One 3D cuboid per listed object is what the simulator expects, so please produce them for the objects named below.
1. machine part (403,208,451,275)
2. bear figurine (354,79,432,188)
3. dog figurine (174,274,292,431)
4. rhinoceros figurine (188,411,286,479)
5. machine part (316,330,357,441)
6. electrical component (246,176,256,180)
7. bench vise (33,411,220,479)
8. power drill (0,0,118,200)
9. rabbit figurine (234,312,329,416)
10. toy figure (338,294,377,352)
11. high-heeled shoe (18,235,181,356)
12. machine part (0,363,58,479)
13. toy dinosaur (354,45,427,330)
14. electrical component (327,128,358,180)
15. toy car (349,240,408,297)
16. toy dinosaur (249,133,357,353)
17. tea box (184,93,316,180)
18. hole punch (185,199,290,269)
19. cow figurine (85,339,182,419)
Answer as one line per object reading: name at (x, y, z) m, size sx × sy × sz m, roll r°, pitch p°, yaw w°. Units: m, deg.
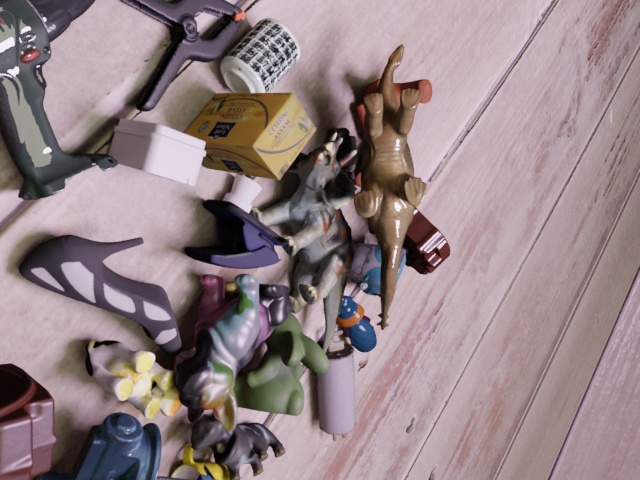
machine part at (0.172, -0.007, 1.054) m, size 0.056 × 0.180 × 0.179 m, roll -43°, pitch 129°, yaw -11°
bear figurine at (0.127, -0.193, 0.999) m, size 0.120 × 0.132 × 0.195 m, roll -2°, pitch 98°, yaw -21°
dog figurine at (-0.130, 0.164, 0.799) m, size 0.191 × 0.109 × 0.219 m, roll 28°, pitch 68°, yaw -59°
rhinoceros figurine at (-0.134, 0.325, 0.873) m, size 0.073 × 0.112 × 0.190 m, roll -40°, pitch 148°, yaw 6°
machine part at (0.032, 0.290, 1.056) m, size 0.079 × 0.079 × 0.243 m, roll -20°, pitch 115°, yaw -41°
electrical component at (-0.093, -0.136, 0.852) m, size 0.094 × 0.021 × 0.063 m, roll -47°, pitch 128°, yaw -37°
bench vise at (-0.245, 0.337, 0.713) m, size 0.240 × 0.129 × 0.223 m, roll 21°, pitch 94°, yaw -29°
power drill at (-0.304, -0.162, 0.589) m, size 0.232 × 0.086 × 0.207 m, roll -38°, pitch 129°, yaw -32°
rabbit figurine at (-0.071, 0.197, 0.892) m, size 0.121 × 0.159 × 0.170 m, roll 17°, pitch 73°, yaw -37°
toy figure at (0.066, 0.163, 1.074) m, size 0.064 × 0.058 × 0.154 m, roll -52°, pitch 127°, yaw -32°
high-heeled shoe at (-0.274, 0.092, 0.703) m, size 0.145 × 0.086 × 0.248 m, roll -19°, pitch 128°, yaw -15°
machine part at (-0.378, 0.183, 0.511) m, size 0.201 × 0.202 × 0.087 m, roll 0°, pitch 98°, yaw -46°
toy dinosaur at (0.113, -0.078, 0.878) m, size 0.198 × 0.105 × 0.471 m, roll 4°, pitch 90°, yaw -84°
electrical component at (0.042, -0.153, 0.975) m, size 0.078 × 0.045 × 0.102 m, roll -17°, pitch 112°, yaw -41°
toy car at (0.096, 0.047, 1.034) m, size 0.103 × 0.162 × 0.109 m, roll 26°, pitch 83°, yaw -9°
toy dinosaur at (0.003, 0.003, 0.927) m, size 0.192 × 0.131 × 0.404 m, roll -38°, pitch 133°, yaw -28°
tea box at (-0.101, -0.146, 0.737) m, size 0.098 × 0.170 × 0.068 m, roll -57°, pitch 135°, yaw -21°
hole punch at (-0.124, 0.007, 0.787) m, size 0.115 × 0.142 × 0.092 m, roll 32°, pitch 75°, yaw -31°
cow figurine at (-0.253, 0.192, 0.737) m, size 0.068 × 0.098 × 0.167 m, roll -59°, pitch 153°, yaw -25°
